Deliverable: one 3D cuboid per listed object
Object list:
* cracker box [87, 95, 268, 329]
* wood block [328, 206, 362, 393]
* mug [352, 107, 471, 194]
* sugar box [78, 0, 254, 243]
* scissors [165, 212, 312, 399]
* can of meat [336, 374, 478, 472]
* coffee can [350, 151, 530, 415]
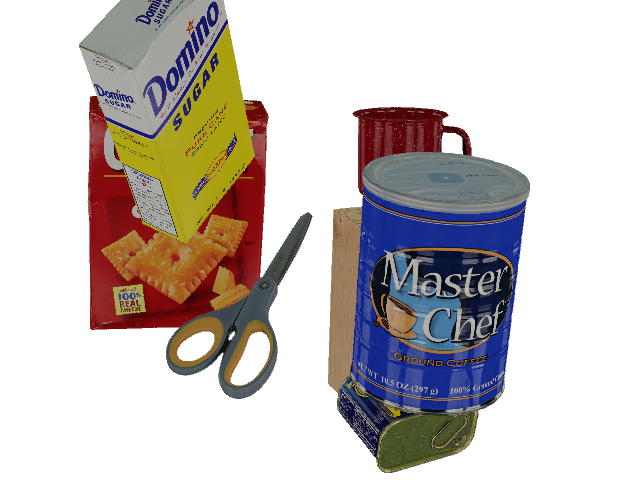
[{"bbox_3d":[-0.137,-0.024,1.013,0.164,0.214,0.072,0,20,-12],"label":"cracker box"},{"bbox_3d":[0.068,0.073,1.153,0.090,0.206,0.091,-6,19,-23],"label":"wood block"},{"bbox_3d":[0.090,-0.085,1.051,0.117,0.081,0.093,2,14,6],"label":"mug"},{"bbox_3d":[-0.092,-0.087,0.692,0.048,0.093,0.176,25,-29,18],"label":"sugar box"},{"bbox_3d":[-0.065,0.046,0.865,0.096,0.016,0.201,0,43,8],"label":"scissors"},{"bbox_3d":[0.076,0.154,0.964,0.101,0.057,0.084,-10,32,-25],"label":"can of meat"},{"bbox_3d":[0.074,0.025,0.679,0.103,0.140,0.103,2,21,-1],"label":"coffee can"}]
